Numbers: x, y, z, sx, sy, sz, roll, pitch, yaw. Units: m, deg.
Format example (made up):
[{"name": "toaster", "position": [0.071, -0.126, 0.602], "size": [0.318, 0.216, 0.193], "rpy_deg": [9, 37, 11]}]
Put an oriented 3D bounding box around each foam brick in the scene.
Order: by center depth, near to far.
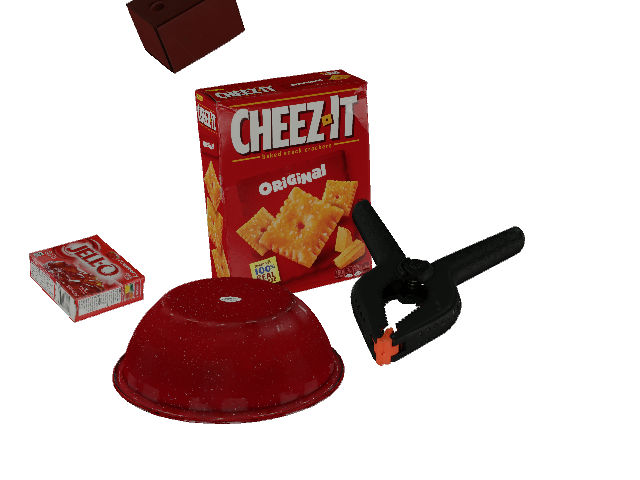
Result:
[{"name": "foam brick", "position": [-0.113, -0.190, 0.907], "size": [0.078, 0.051, 0.053], "rpy_deg": [-35, 48, -16]}]

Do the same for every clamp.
[{"name": "clamp", "position": [0.075, 0.031, 0.945], "size": [0.165, 0.036, 0.209], "rpy_deg": [14, 38, 21]}]

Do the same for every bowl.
[{"name": "bowl", "position": [-0.063, 0.066, 0.735], "size": [0.162, 0.055, 0.162], "rpy_deg": [1, 18, 0]}]

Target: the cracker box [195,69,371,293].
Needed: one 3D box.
[{"name": "cracker box", "position": [-0.033, -0.054, 1.084], "size": [0.164, 0.214, 0.072], "rpy_deg": [-12, 23, -23]}]

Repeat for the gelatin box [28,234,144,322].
[{"name": "gelatin box", "position": [-0.217, 0.033, 0.988], "size": [0.073, 0.030, 0.089], "rpy_deg": [-18, 39, -36]}]
